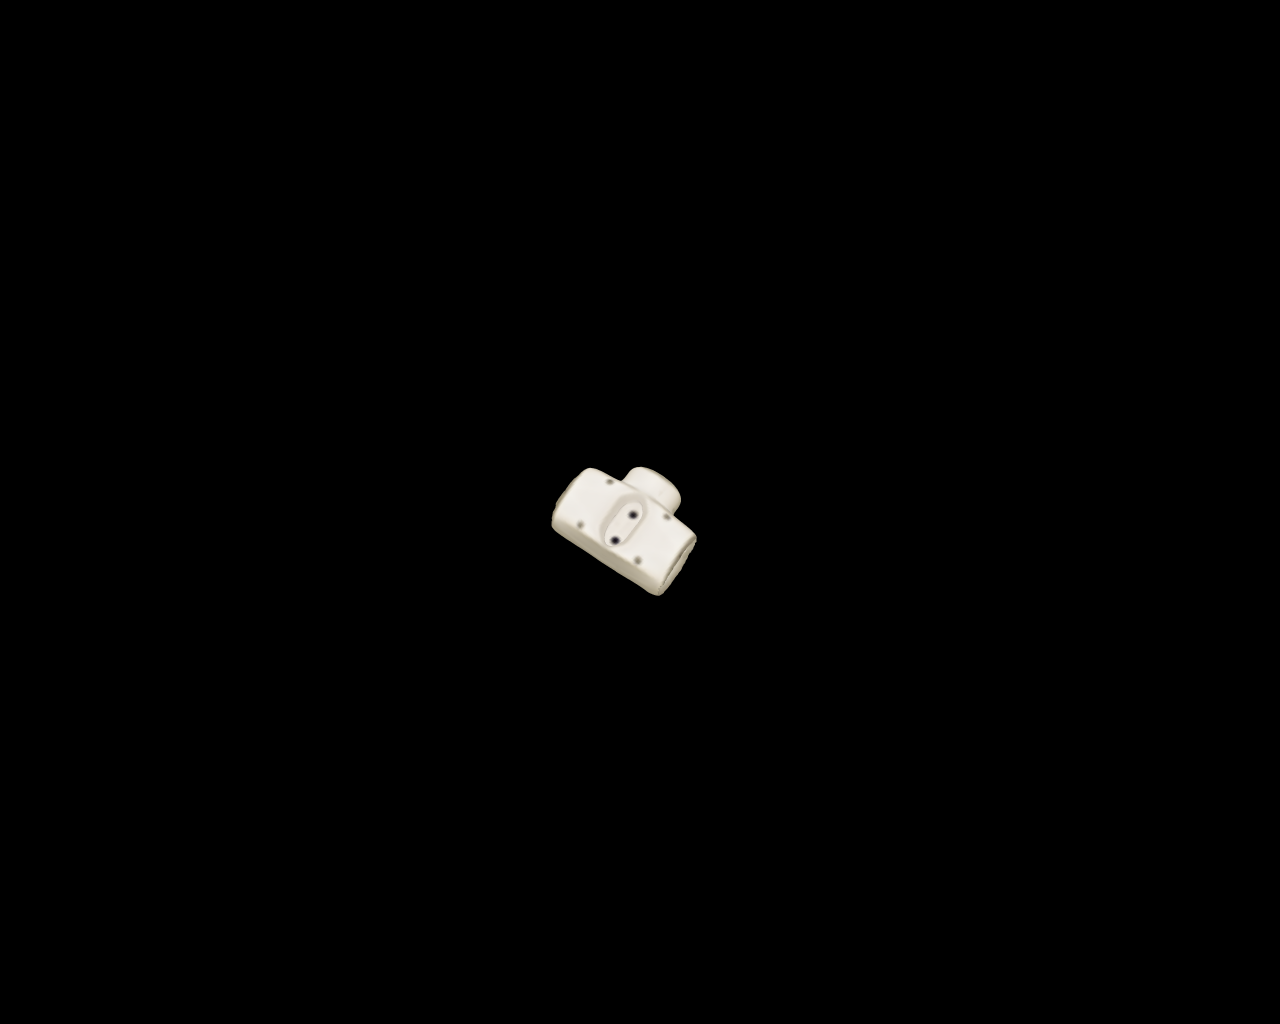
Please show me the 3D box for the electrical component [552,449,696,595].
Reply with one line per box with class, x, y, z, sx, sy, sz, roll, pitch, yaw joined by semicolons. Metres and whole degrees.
electrical component;0.001;-0.003;0.650;0.077;0.079;0.043;33;-16;11
